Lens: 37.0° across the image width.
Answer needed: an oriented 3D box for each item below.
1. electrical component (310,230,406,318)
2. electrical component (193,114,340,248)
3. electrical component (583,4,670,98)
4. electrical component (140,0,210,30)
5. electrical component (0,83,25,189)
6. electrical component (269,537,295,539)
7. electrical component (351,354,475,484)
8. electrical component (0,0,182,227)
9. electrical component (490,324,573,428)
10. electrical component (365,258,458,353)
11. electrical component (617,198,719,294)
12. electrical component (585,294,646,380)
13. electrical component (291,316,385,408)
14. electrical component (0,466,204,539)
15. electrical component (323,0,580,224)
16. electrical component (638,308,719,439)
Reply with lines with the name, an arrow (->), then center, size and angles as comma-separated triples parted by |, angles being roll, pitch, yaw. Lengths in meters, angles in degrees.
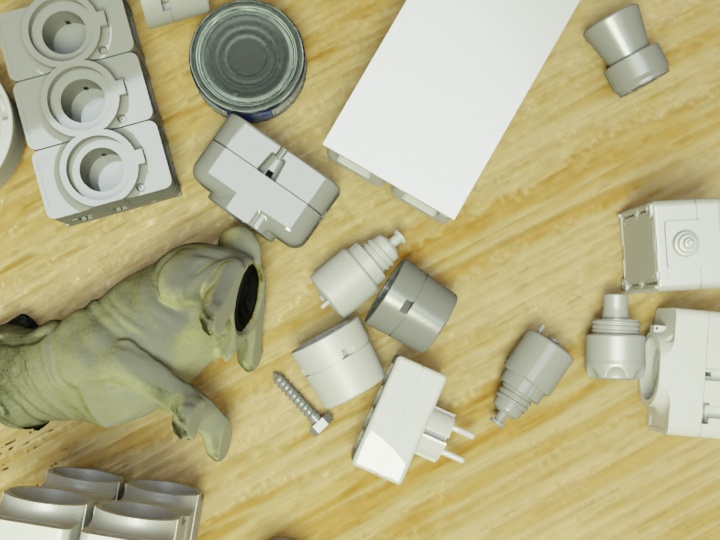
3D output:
electrical component -> 0.000, 0.000, 0.780 | 0.078, 0.040, 0.040 | -40, 89, -4
electrical component -> -0.070, -0.060, 0.775 | 0.095, 0.053, 0.059 | 35, 87, 1
electrical component -> 0.197, -0.161, 0.792 | 0.045, 0.045, 0.055 | -27, 88, -3
electrical component -> -0.138, -0.207, 0.782 | 0.047, 0.055, 0.055 | -14, 87, -6
electrical component -> -0.294, -0.097, 0.768 | 0.108, 0.060, 0.108 | 0, 87, -1
electrical component -> -0.056, 0.216, 0.760 | 0.045, 0.055, 0.045 | 0, 87, -2
electrical component -> 0.044, 0.113, 0.772 | 0.076, 0.047, 0.083 | 24, 87, 0
electrical component -> -0.194, -0.117, 0.771 | 0.089, 0.061, 0.150 | -16, 87, -2
electrical component -> 0.121, 0.079, 0.779 | 0.040, 0.040, 0.078 | 35, 86, 1
electrical component -> 0.038, 0.027, 0.774 | 0.047, 0.055, 0.055 | 32, 87, -4
electrical component -> 0.226, -0.016, 0.759 | 0.061, 0.096, 0.061 | -3, 88, -3
electrical component -> 0.186, 0.049, 0.781 | 0.043, 0.043, 0.062 | 1, 86, -1
electrical component -> -0.014, 0.067, 0.770 | 0.055, 0.055, 0.047 | -29, 92, -3
electrical component -> -0.166, 0.172, 0.694 | 0.105, 0.186, 0.060 | 9, 86, -1
electrical component -> 0.065, -0.139, 0.780 | 0.105, 0.060, 0.186 | 30, 87, 0
electrical component -> 0.237, 0.074, 0.778 | 0.056, 0.050, 0.089 | 5, 87, -2
